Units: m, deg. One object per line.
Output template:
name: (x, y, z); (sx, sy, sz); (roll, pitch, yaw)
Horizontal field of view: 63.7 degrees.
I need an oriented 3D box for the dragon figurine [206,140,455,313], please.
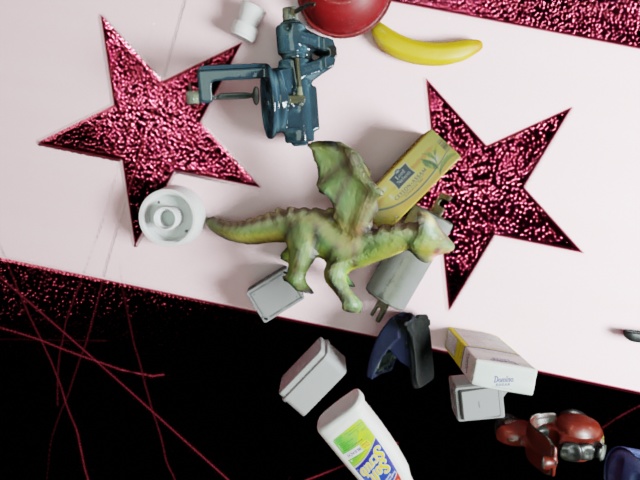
dragon figurine: (0.002, -0.041, 0.805); (0.412, 0.124, 0.239); (23, 113, 15)
